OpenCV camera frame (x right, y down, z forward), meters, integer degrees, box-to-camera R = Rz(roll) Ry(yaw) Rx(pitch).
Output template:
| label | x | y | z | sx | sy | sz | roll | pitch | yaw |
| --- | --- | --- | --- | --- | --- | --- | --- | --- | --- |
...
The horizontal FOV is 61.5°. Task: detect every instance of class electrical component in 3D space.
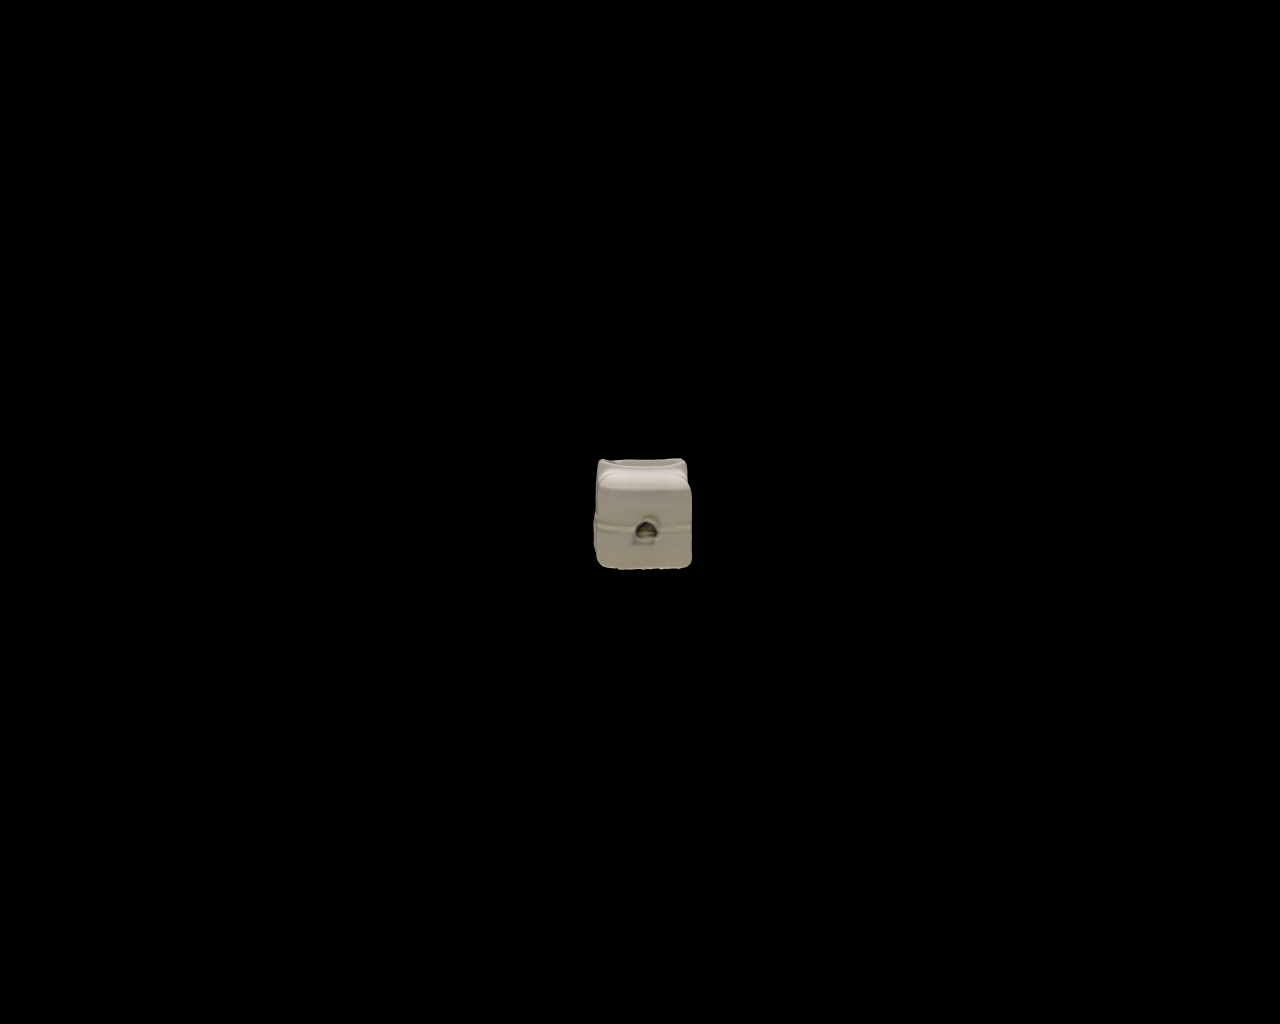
| label | x | y | z | sx | sy | sz | roll | pitch | yaw |
| --- | --- | --- | --- | --- | --- | --- | --- | --- | --- |
| electrical component | 0.001 | -0.003 | 0.650 | 0.054 | 0.059 | 0.095 | 0 | 7 | -4 |
